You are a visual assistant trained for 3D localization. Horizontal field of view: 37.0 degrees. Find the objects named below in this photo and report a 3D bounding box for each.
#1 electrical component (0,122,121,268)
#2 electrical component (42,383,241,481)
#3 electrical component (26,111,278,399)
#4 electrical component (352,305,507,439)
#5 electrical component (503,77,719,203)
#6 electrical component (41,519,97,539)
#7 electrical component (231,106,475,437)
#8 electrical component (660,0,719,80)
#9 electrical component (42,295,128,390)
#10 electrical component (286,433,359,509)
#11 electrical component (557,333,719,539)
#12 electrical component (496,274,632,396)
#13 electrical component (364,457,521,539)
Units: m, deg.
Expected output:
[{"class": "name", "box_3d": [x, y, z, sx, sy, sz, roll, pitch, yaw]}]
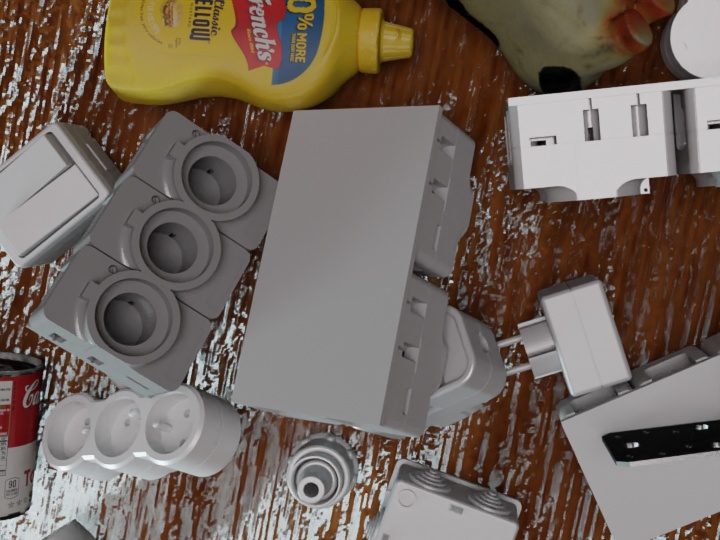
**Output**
[{"class": "electrical component", "box_3d": [-0.210, -0.045, 0.709, 0.096, 0.061, 0.061, -37, 90, 7]}, {"class": "electrical component", "box_3d": [-0.134, 0.112, 0.709, 0.138, 0.074, 0.052, -9, 65, 31]}, {"class": "electrical component", "box_3d": [-0.121, -0.009, 0.657, 0.089, 0.062, 0.150, 34, 67, -17]}, {"class": "electrical component", "box_3d": [0.040, 0.067, 0.681, 0.095, 0.059, 0.053, -28, 62, 23]}, {"class": "electrical component", "box_3d": [0.183, -0.077, 0.642, 0.186, 0.105, 0.060, -5, 94, 7]}, {"class": "electrical component", "box_3d": [-0.208, 0.224, 0.738, 0.079, 0.043, 0.077, -33, 90, 8]}, {"class": "electrical component", "box_3d": [0.000, 0.000, 0.653, 0.105, 0.060, 0.186, 4, 77, 34]}, {"class": "electrical component", "box_3d": [0.222, -0.183, 0.645, 0.052, 0.074, 0.138, 11, 95, 5]}, {"class": "electrical component", "box_3d": [-0.166, 0.035, 0.703, 0.047, 0.076, 0.083, -41, 89, 7]}, {"class": "electrical component", "box_3d": [-0.027, 0.135, 0.702, 0.048, 0.062, 0.048, 0, 94, 6]}, {"class": "electrical component", "box_3d": [0.210, 0.099, 0.674, 0.150, 0.062, 0.089, -24, 91, 7]}, {"class": "electrical component", "box_3d": [0.124, 0.046, 0.687, 0.077, 0.047, 0.065, -18, 92, 7]}, {"class": "electrical component", "box_3d": [0.051, 0.183, 0.704, 0.100, 0.048, 0.099, 20, 96, 4]}]
